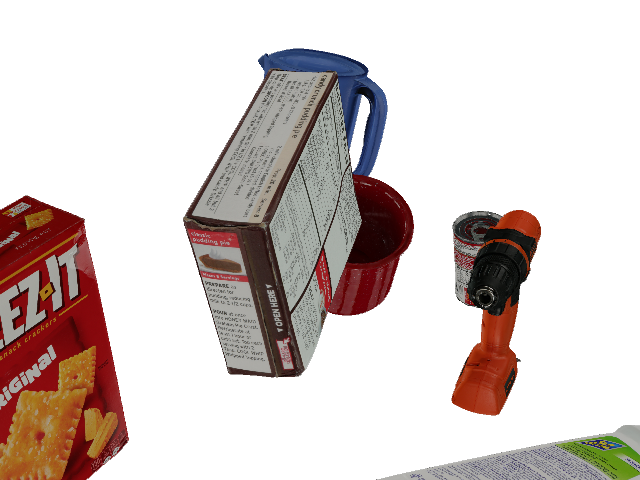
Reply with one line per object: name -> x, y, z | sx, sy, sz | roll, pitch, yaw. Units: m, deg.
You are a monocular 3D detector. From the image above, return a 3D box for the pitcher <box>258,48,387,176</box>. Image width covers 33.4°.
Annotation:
pitcher -> -0.013, -0.118, 1.380 | 0.144, 0.243, 0.149 | 2, 23, -17

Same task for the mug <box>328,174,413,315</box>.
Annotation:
mug -> 0.012, 0.002, 0.863 | 0.117, 0.093, 0.081 | 25, -34, 12

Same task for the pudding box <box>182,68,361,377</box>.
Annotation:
pudding box -> -0.016, -0.009, 0.472 | 0.039, 0.090, 0.113 | 2, 41, 17

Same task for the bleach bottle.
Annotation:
bleach bottle -> 0.153, 0.157, 0.624 | 0.250, 0.068, 0.103 | -8, 20, -24

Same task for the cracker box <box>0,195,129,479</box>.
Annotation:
cracker box -> -0.225, 0.102, 0.753 | 0.072, 0.214, 0.163 | 18, 38, 30

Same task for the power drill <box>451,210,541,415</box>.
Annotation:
power drill -> 0.177, 0.079, 1.079 | 0.057, 0.188, 0.184 | 15, 27, 17

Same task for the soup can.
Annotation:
soup can -> 0.198, 0.024, 1.320 | 0.068, 0.102, 0.068 | -4, 34, 3
